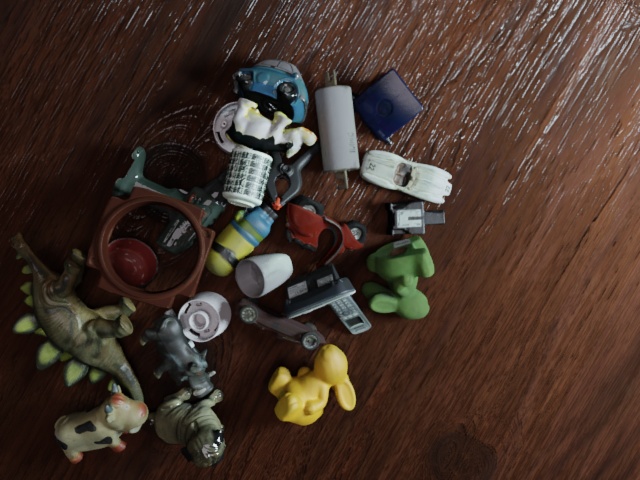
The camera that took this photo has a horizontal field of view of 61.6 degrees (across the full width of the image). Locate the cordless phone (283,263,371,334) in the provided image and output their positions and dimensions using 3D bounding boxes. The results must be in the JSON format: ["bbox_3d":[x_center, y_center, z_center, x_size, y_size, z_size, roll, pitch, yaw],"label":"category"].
[{"bbox_3d":[0.018,0.149,1.123,0.147,0.089,0.184,-24,131,12],"label":"cordless phone"}]

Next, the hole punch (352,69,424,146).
[{"bbox_3d":[0.139,-0.277,1.109,0.116,0.092,0.142,-40,100,2],"label":"hole punch"}]

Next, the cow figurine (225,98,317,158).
[{"bbox_3d":[-0.095,-0.203,1.049,0.167,0.068,0.098,23,101,-11],"label":"cow figurine"}]

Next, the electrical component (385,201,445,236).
[{"bbox_3d":[0.202,-0.048,1.147,0.119,0.048,0.074,-7,95,-6],"label":"electrical component"}]

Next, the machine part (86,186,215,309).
[{"bbox_3d":[-0.310,0.015,0.997,0.201,0.087,0.201,20,82,-12],"label":"machine part"}]

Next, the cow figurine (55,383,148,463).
[{"bbox_3d":[-0.428,0.356,1.054,0.195,0.085,0.127,-17,123,9],"label":"cow figurine"}]

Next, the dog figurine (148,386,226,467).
[{"bbox_3d":[-0.268,0.377,1.058,0.172,0.190,0.121,-12,95,-3],"label":"dog figurine"}]

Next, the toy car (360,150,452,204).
[{"bbox_3d":[0.183,-0.133,1.136,0.202,0.056,0.073,16,92,-6],"label":"toy car"}]

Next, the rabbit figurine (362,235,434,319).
[{"bbox_3d":[0.171,0.100,1.124,0.159,0.121,0.170,-18,110,-1],"label":"rabbit figurine"}]

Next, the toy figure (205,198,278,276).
[{"bbox_3d":[-0.164,-0.006,1.094,0.180,0.089,0.082,-43,89,0],"label":"toy figure"}]

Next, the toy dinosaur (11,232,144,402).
[{"bbox_3d":[-0.468,0.186,1.074,0.198,0.105,0.471,-35,101,5],"label":"toy dinosaur"}]

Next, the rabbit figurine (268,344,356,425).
[{"bbox_3d":[0.001,0.297,1.106,0.162,0.122,0.173,31,100,-19],"label":"rabbit figurine"}]

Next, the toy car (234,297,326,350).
[{"bbox_3d":[-0.084,0.177,1.114,0.202,0.089,0.053,26,90,-8],"label":"toy car"}]

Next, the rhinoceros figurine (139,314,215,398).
[{"bbox_3d":[-0.280,0.234,1.087,0.112,0.073,0.190,-17,108,20],"label":"rhinoceros figurine"}]

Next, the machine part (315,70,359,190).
[{"bbox_3d":[0.036,-0.225,1.105,0.079,0.079,0.243,-7,93,-5],"label":"machine part"}]

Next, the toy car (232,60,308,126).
[{"bbox_3d":[-0.090,-0.308,1.084,0.162,0.109,0.103,21,68,5],"label":"toy car"}]

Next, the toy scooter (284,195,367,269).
[{"bbox_3d":[-0.002,-0.003,1.119,0.184,0.075,0.135,27,92,-11],"label":"toy scooter"}]

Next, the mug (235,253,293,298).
[{"bbox_3d":[-0.115,0.068,1.103,0.107,0.110,0.080,-18,90,-47],"label":"mug"}]

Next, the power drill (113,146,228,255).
[{"bbox_3d":[-0.292,-0.103,1.087,0.207,0.086,0.232,33,88,-14],"label":"power drill"}]
